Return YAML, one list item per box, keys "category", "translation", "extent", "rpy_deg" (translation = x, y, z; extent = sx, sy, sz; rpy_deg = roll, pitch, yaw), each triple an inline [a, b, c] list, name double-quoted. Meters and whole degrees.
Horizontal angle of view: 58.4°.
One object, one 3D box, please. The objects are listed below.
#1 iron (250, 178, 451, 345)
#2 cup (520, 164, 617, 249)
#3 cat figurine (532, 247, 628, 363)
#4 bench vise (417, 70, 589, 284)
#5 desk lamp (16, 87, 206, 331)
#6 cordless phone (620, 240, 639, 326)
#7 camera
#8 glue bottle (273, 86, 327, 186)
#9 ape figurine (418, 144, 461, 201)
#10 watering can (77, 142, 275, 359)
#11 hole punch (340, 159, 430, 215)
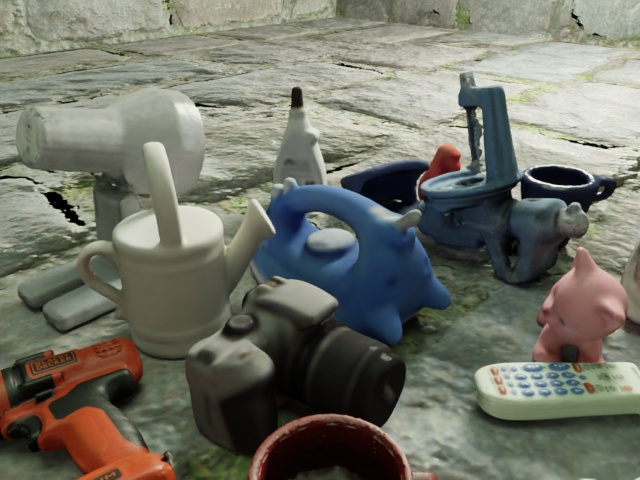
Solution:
- category: "iron"
  translation: [0.005, 0.002, 0.593]
  extent: [0.257, 0.141, 0.119]
  rpy_deg: [24, 36, 38]
- category: "cup"
  translation: [0.306, -0.038, 0.721]
  extent: [0.118, 0.095, 0.091]
  rpy_deg: [-2, 27, -3]
- category: "cat figurine"
  translation: [0.235, 0.055, 0.515]
  extent: [0.067, 0.118, 0.128]
  rpy_deg: [9, 29, 18]
- category: "bench vise"
  translation: [0.211, -0.076, 0.658]
  extent: [0.206, 0.220, 0.122]
  rpy_deg: [16, 31, 28]
- category: "desk lamp"
  translation: [-0.222, -0.047, 0.611]
  extent: [0.117, 0.214, 0.204]
  rpy_deg: [20, 34, 34]
- category: "cordless phone"
  translation: [0.373, 0.009, 0.531]
  extent: [0.147, 0.185, 0.094]
  rpy_deg: [17, 32, 30]
- category: "camera"
  translation: [-0.012, 0.097, 0.453]
  extent: [0.136, 0.101, 0.143]
  rpy_deg: [18, 33, 32]
- category: "glue bottle"
  translation: [-0.029, -0.132, 0.818]
  extent: [0.078, 0.173, 0.037]
  rpy_deg: [6, 28, 12]
- category: "ape figurine"
  translation: [0.182, -0.093, 0.831]
  extent: [0.075, 0.092, 0.078]
  rpy_deg: [19, 33, 33]
- category: "watering can"
  translation: [-0.132, 0.002, 0.537]
  extent: [0.173, 0.194, 0.100]
  rpy_deg: [-21, 33, -34]
- category: "hole punch"
  translation: [0.087, -0.079, 0.806]
  extent: [0.109, 0.091, 0.100]
  rpy_deg: [-12, 30, -22]
